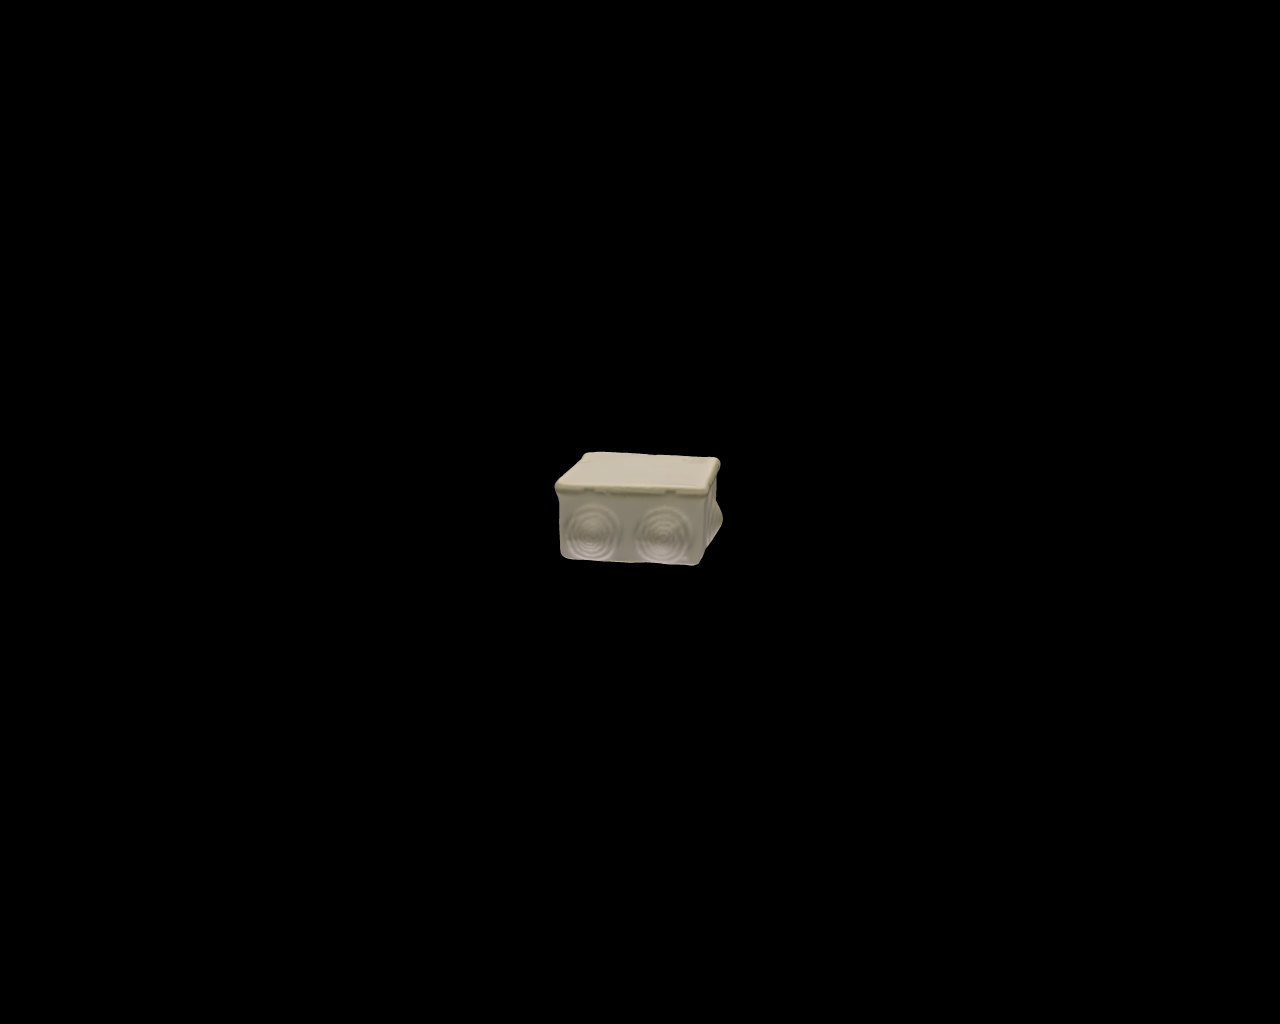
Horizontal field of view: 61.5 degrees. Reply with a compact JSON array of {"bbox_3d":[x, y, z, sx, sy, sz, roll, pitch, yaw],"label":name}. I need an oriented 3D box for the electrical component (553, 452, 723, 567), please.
[{"bbox_3d":[0.001,-0.003,0.650,0.100,0.048,0.100,3,16,9],"label":"electrical component"}]
